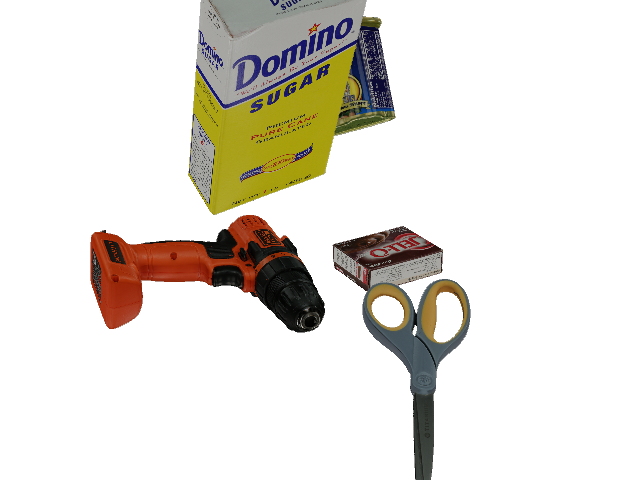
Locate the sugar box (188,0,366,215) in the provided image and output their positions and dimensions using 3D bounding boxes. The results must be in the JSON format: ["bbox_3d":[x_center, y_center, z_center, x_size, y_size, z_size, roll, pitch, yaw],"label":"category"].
[{"bbox_3d":[-0.031,-0.094,0.674,0.093,0.048,0.176,-23,-24,-22],"label":"sugar box"}]

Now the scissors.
[{"bbox_3d":[0.062,0.100,0.819,0.096,0.016,0.201,16,47,11],"label":"scissors"}]

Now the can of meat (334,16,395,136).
[{"bbox_3d":[0.009,-0.133,0.899,0.102,0.084,0.057,-11,-1,39],"label":"can of meat"}]

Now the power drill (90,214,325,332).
[{"bbox_3d":[-0.104,0.035,0.955,0.187,0.057,0.185,-3,24,-22],"label":"power drill"}]

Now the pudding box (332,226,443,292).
[{"bbox_3d":[0.085,0.023,1.353,0.113,0.039,0.090,-17,27,-25],"label":"pudding box"}]
